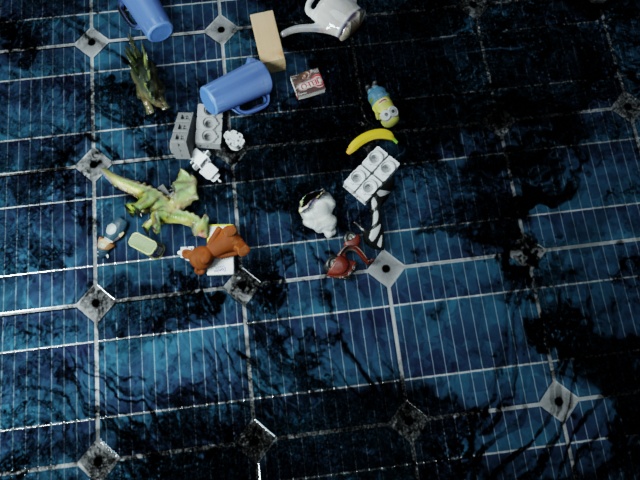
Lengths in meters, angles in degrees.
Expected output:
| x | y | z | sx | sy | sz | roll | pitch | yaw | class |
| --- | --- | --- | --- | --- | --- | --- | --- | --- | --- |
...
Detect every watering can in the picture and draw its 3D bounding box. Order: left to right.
| x | y | z | sx | sy | sz | roll | pitch | yaw | class |
| --- | --- | --- | --- | --- | --- | --- | --- | --- | --- |
| 0.029 | -0.840 | 1.961 | 0.225 | 0.103 | 0.350 | 39 | 79 | 7 | watering can |

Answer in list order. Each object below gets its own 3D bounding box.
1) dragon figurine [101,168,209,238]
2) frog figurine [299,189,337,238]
| x | y | z | sx | sy | sz | roll | pitch | yaw | class |
| --- | --- | --- | --- | --- | --- | --- | --- | --- | --- |
| -0.534 | -0.153 | 1.762 | 0.246 | 0.120 | 0.412 | -38 | 83 | -24 | dragon figurine |
| 0.005 | -0.091 | 1.798 | 0.139 | 0.123 | 0.157 | -48 | 118 | -18 | frog figurine |
